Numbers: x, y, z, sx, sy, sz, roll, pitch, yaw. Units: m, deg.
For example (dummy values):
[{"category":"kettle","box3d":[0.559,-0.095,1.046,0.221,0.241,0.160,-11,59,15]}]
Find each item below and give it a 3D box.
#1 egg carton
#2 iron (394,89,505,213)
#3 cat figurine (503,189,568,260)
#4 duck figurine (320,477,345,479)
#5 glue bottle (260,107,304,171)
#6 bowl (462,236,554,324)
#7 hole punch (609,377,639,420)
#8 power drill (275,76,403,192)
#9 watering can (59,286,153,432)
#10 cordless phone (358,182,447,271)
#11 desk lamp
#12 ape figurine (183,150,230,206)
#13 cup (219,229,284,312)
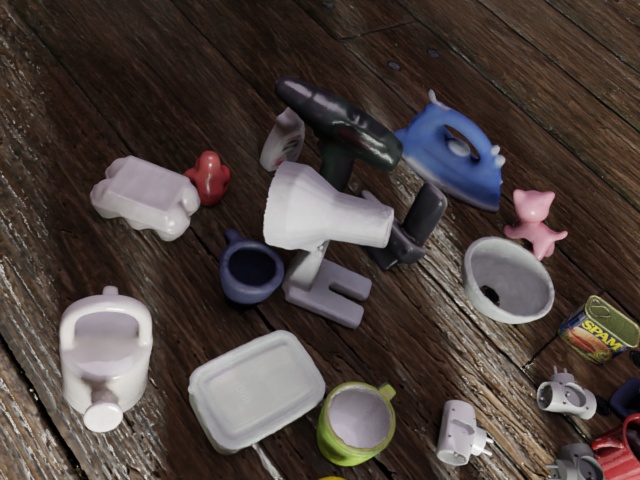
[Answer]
[{"category":"egg carton","box3d":[-0.263,-0.063,0.874,0.150,0.069,0.107,20,49,-5]},{"category":"iron","box3d":[0.278,-0.176,1.127,0.258,0.141,0.119,39,50,10]},{"category":"cat figurine","box3d":[0.412,-0.039,1.088,0.067,0.117,0.127,-24,65,-34]},{"category":"duck figurine","box3d":[0.024,0.314,0.680,0.105,0.086,0.077,4,52,-19]},{"category":"glue bottle","box3d":[-0.053,-0.194,0.990,0.078,0.173,0.037,-31,69,-36]},{"category":"bowl","box3d":[0.308,0.080,0.983,0.168,0.074,0.167,11,51,-13]},{"category":"hole punch","box3d":[0.548,0.263,0.923,0.109,0.091,0.101,-24,65,-34]},{"category":"power drill","box3d":[0.011,-0.149,0.957,0.230,0.208,0.075,20,49,-6]},{"category":"watering can","box3d":[-0.240,0.127,0.651,0.101,0.194,0.172,-18,62,-31]},{"category":"cordless phone","box3d":[0.133,-0.051,0.943,0.094,0.185,0.147,-30,69,-36]},{"category":"desk lamp","box3d":[0.008,0.003,0.832,0.203,0.213,0.118,23,49,-3]},{"category":"ape figurine","box3d":[-0.180,-0.107,0.925,0.078,0.092,0.076,4,52,-18]},{"category":"cup","box3d":[-0.113,0.050,0.827,0.092,0.095,0.117,-20,63,-32]}]
